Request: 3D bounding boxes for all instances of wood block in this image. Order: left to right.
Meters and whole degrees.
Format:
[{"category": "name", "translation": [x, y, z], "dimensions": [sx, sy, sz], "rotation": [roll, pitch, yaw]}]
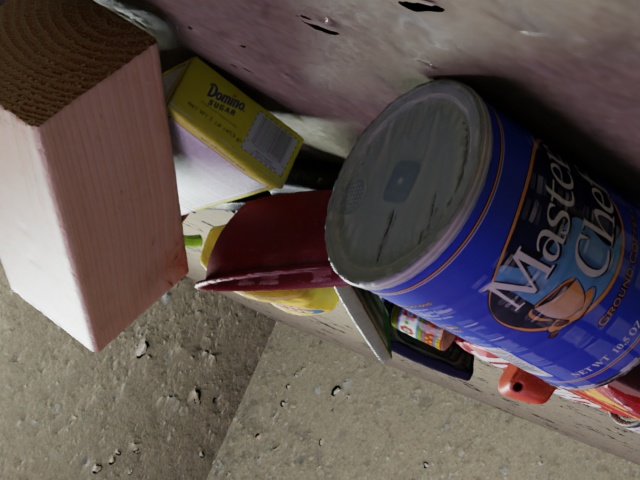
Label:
[{"category": "wood block", "translation": [-0.149, -0.039, 0.647], "dimensions": [0.090, 0.090, 0.206], "rotation": [32, 148, 22]}]

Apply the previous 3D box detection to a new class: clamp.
[{"category": "clamp", "translation": [-0.025, -0.036, 0.809], "dimensions": [0.210, 0.036, 0.165], "rotation": [21, 160, 1]}]

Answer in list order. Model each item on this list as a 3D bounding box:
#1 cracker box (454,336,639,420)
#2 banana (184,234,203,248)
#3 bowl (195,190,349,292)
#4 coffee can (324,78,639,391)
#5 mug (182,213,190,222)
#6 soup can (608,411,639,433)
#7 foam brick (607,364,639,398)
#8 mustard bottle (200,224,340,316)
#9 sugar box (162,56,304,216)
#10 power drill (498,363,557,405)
[{"category": "cracker box", "translation": [0.239, 0.105, 0.894], "dimensions": [0.164, 0.072, 0.214], "rotation": [27, 173, -25]}, {"category": "banana", "translation": [-0.169, -0.054, 0.858], "dimensions": [0.197, 0.069, 0.037], "rotation": [60, -179, -39]}, {"category": "bowl", "translation": [-0.005, 0.001, 0.715], "dimensions": [0.162, 0.055, 0.162], "rotation": [-4, 173, -1]}, {"category": "coffee can", "translation": [0.088, 0.001, 0.511], "dimensions": [0.140, 0.103, 0.103], "rotation": [28, 172, -30]}, {"category": "mug", "translation": [-0.163, -0.053, 0.998], "dimensions": [0.117, 0.081, 0.093], "rotation": [30, 171, -41]}, {"category": "soup can", "translation": [0.326, 0.158, 0.994], "dimensions": [0.102, 0.068, 0.069], "rotation": [25, 173, -26]}, {"category": "foam brick", "translation": [0.191, 0.052, 0.649], "dimensions": [0.051, 0.078, 0.053], "rotation": [24, 175, -10]}, {"category": "mustard bottle", "translation": [-0.030, 0.032, 0.929], "dimensions": [0.096, 0.058, 0.191], "rotation": [16, 175, 15]}, {"category": "sugar box", "translation": [-0.098, -0.062, 0.717], "dimensions": [0.093, 0.048, 0.177], "rotation": [37, 157, -27]}, {"category": "power drill", "translation": [0.219, 0.122, 0.725], "dimensions": [0.187, 0.184, 0.057], "rotation": [33, 173, 3]}]
